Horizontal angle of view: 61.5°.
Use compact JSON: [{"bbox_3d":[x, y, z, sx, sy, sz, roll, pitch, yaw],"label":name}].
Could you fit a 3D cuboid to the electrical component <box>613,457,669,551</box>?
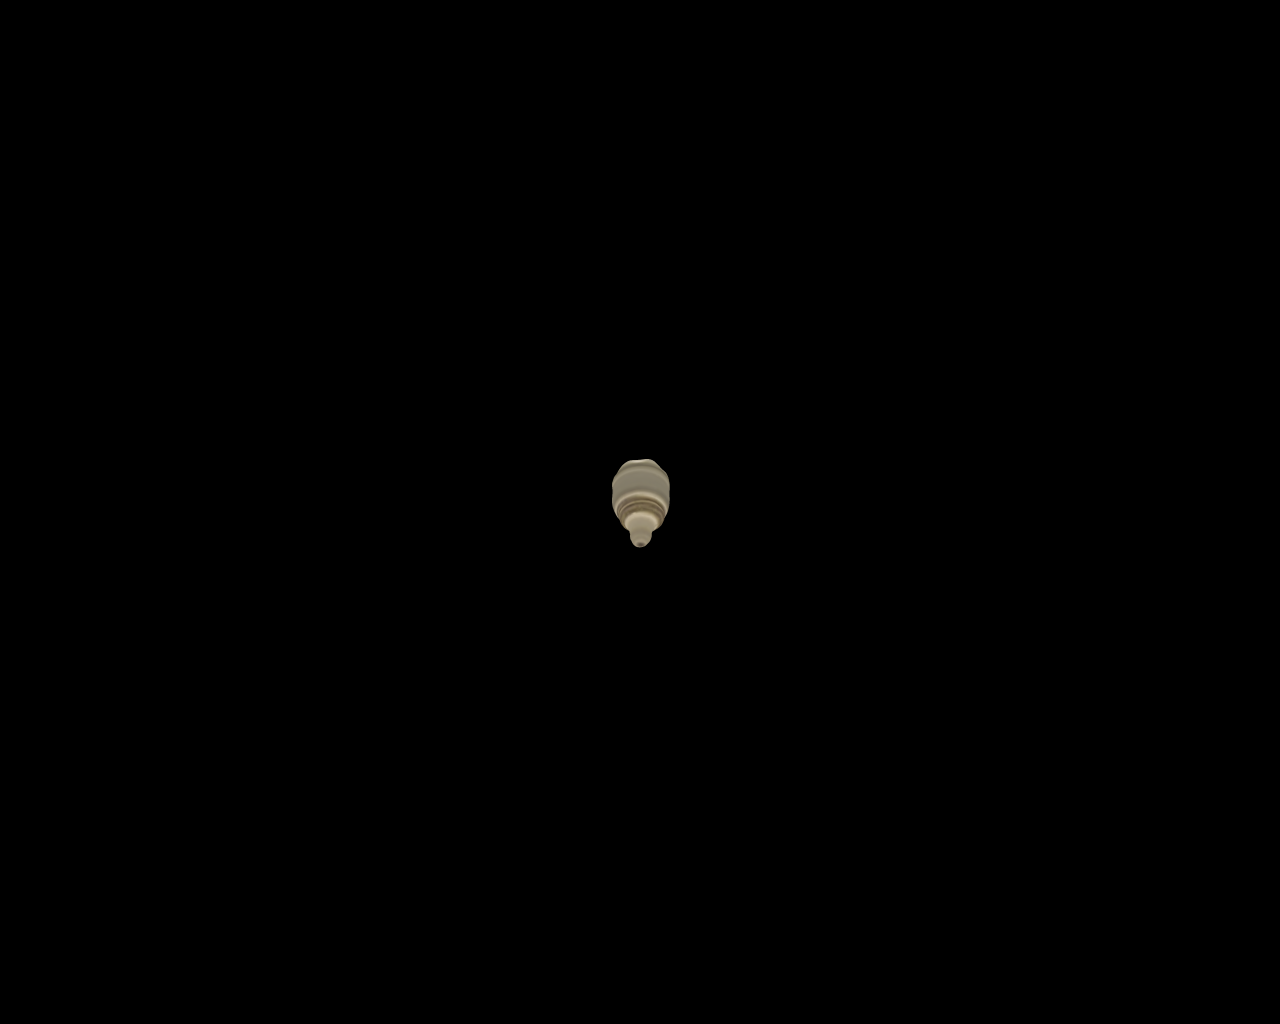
[{"bbox_3d":[0.001,-0.003,0.650,0.035,0.061,0.035,0,-43,0],"label":"electrical component"}]
